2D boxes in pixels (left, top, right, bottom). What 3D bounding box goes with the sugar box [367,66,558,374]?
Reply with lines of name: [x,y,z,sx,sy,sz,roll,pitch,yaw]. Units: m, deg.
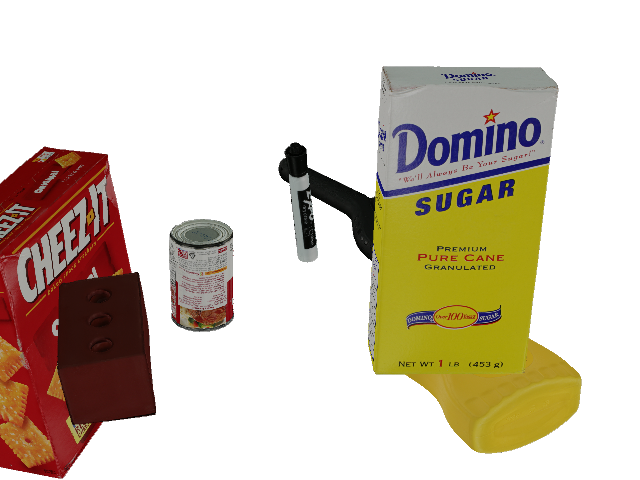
sugar box: [0.077,-0.009,0.609,0.093,0.176,0.048,-1,26,-4]

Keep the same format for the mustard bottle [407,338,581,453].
mustard bottle: [0.105,0.079,0.818,0.096,0.058,0.192,-19,36,-20]

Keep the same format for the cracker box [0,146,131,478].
cracker box: [-0.216,0.056,0.864,0.072,0.214,0.164,6,33,18]

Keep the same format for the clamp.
clamp: [0.056,-0.033,1.163,0.164,0.210,0.036,-10,-37,-20]

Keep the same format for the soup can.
soup can: [-0.126,0.036,1.137,0.068,0.102,0.068,2,25,-1]

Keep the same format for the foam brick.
foam brick: [-0.133,0.067,0.661,0.053,0.051,0.078,-8,40,-8]

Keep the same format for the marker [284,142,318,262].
marker: [-0.017,-0.033,0.938,0.020,0.121,0.020,-4,38,3]
